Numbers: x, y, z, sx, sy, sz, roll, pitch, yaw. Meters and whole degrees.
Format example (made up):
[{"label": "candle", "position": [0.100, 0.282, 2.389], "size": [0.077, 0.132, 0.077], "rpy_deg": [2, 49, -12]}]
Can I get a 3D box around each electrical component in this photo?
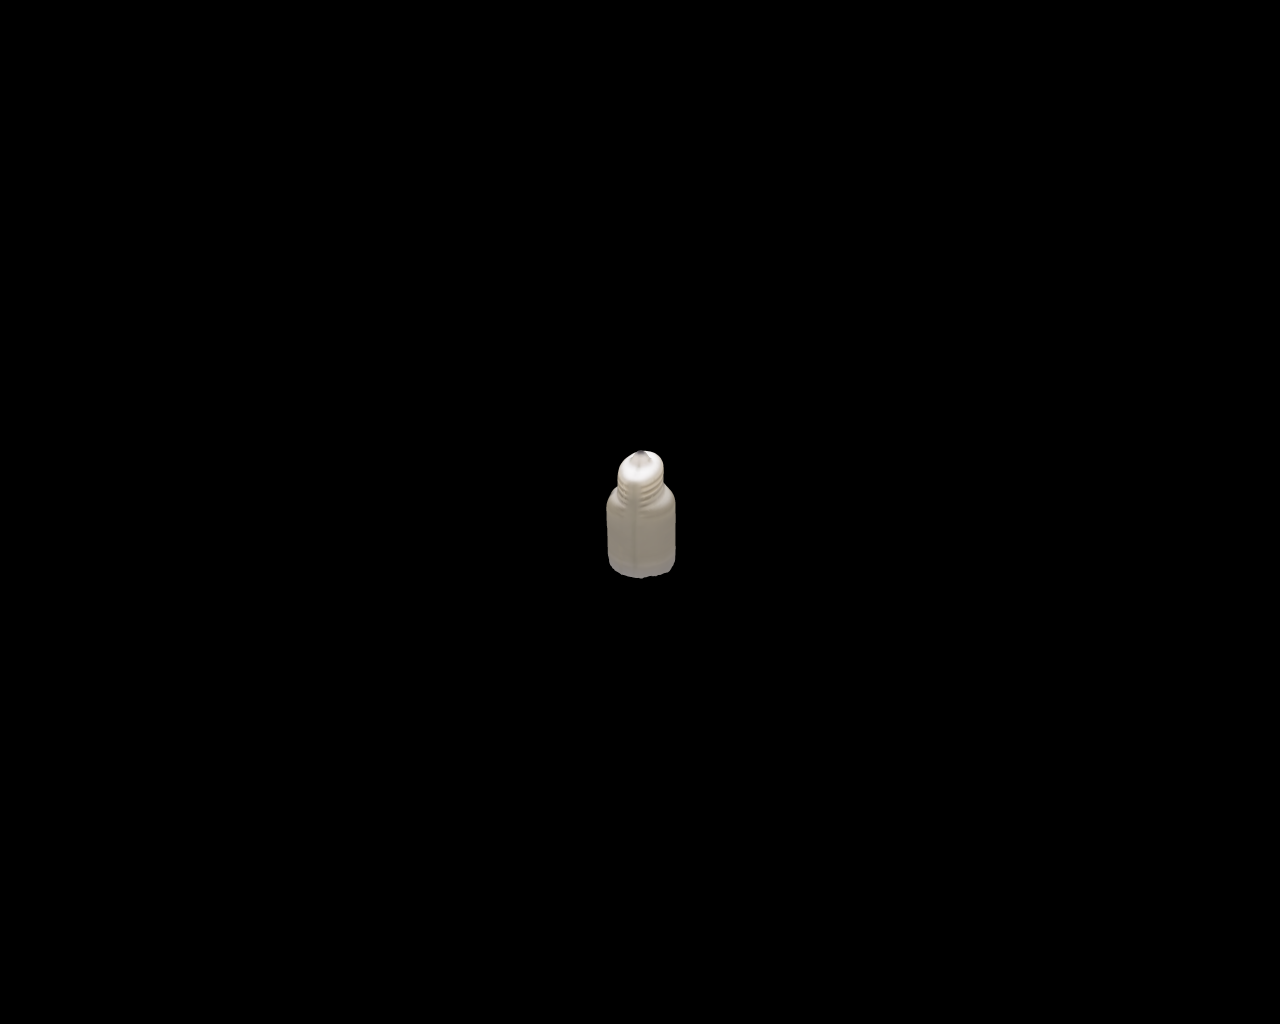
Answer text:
[{"label": "electrical component", "position": [0.001, -0.003, 0.650], "size": [0.043, 0.080, 0.043], "rpy_deg": [0, 31, 0]}]
